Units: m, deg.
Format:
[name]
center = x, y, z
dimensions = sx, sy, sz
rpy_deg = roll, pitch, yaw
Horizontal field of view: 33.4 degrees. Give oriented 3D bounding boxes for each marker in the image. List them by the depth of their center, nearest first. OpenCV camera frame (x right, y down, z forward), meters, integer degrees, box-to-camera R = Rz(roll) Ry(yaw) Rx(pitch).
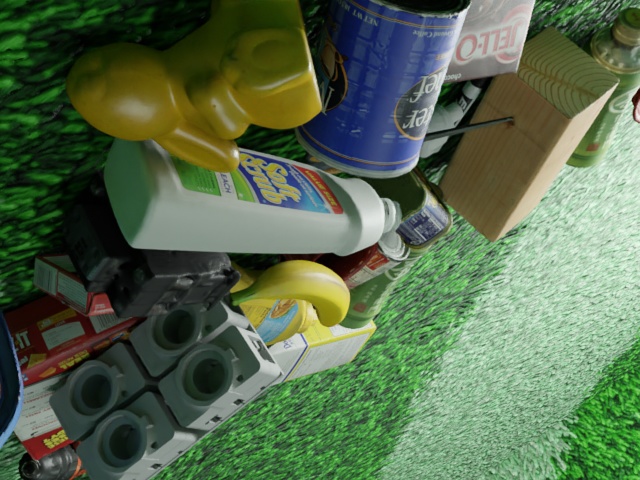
[marker]
center = 0.141, -0.134, 1.070
dimensions = 0.020, 0.020, 0.121
rpy_deg = -11, 149, -38

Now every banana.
[banana]
center = -0.011, 0.050, 1.024
dimensions = 0.070, 0.037, 0.197
rpy_deg = -22, 159, 22

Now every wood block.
[wood block]
center = 0.206, -0.103, 1.098
dimensions = 0.090, 0.091, 0.206
rpy_deg = -36, 162, -33

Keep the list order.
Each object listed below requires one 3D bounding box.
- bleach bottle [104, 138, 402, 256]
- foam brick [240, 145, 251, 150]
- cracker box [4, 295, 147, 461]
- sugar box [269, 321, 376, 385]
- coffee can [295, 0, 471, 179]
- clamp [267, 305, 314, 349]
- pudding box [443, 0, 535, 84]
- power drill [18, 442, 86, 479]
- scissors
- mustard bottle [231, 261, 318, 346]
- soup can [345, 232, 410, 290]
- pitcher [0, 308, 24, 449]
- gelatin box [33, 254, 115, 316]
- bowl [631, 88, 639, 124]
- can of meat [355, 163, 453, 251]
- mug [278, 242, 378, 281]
[bleach bottle]
center = -0.043, -0.034, 0.880
dimensions = 0.250, 0.103, 0.068
rpy_deg = 4, 133, -33
[foam brick]
center = -0.062, -0.042, 0.967
dimensions = 0.053, 0.051, 0.078
rpy_deg = -37, 155, 10
[cracker box]
center = -0.240, 0.123, 1.050
dimensions = 0.164, 0.072, 0.214
rpy_deg = -25, 156, -14
[sugar box]
center = -0.022, 0.139, 1.369
dimensions = 0.175, 0.048, 0.093
rpy_deg = -8, 146, -35
[coffee can]
center = 0.045, -0.133, 0.816
dimensions = 0.102, 0.103, 0.140
rpy_deg = -13, 134, -36
[clamp]
center = -0.068, 0.105, 1.232
dimensions = 0.210, 0.036, 0.164
rpy_deg = -35, 140, 0
[pudding box]
center = 0.129, -0.183, 0.905
dimensions = 0.113, 0.039, 0.090
rpy_deg = -13, 126, -34
[power drill]
center = -0.236, 0.210, 1.200
dimensions = 0.187, 0.057, 0.184
rpy_deg = -32, 174, 3
[scissors]
center = 0.073, -0.094, 0.982
dimensions = 0.202, 0.016, 0.096
rpy_deg = -16, 168, 18
[mustard bottle]
center = -0.072, 0.071, 1.128
dimensions = 0.191, 0.058, 0.096
rpy_deg = 14, 124, -45
[soup can]
center = 0.037, 0.013, 1.139
dimensions = 0.102, 0.068, 0.068
rpy_deg = -30, 161, 34
[pitcher]
center = -0.307, 0.140, 0.791
dimensions = 0.149, 0.243, 0.144
rpy_deg = -37, 160, 26
[gelatin box]
center = -0.193, 0.037, 0.921
dimensions = 0.073, 0.089, 0.030
rpy_deg = -5, 110, -46
[bowl]
center = 0.407, -0.205, 1.206
dimensions = 0.162, 0.055, 0.162
rpy_deg = -26, 155, -13
[can of meat]
center = 0.078, -0.049, 1.062
dimensions = 0.057, 0.102, 0.083
rpy_deg = -35, 153, 9
[mug]
center = -0.007, 0.001, 1.077
dimensions = 0.093, 0.081, 0.117
rpy_deg = -9, 147, -40
